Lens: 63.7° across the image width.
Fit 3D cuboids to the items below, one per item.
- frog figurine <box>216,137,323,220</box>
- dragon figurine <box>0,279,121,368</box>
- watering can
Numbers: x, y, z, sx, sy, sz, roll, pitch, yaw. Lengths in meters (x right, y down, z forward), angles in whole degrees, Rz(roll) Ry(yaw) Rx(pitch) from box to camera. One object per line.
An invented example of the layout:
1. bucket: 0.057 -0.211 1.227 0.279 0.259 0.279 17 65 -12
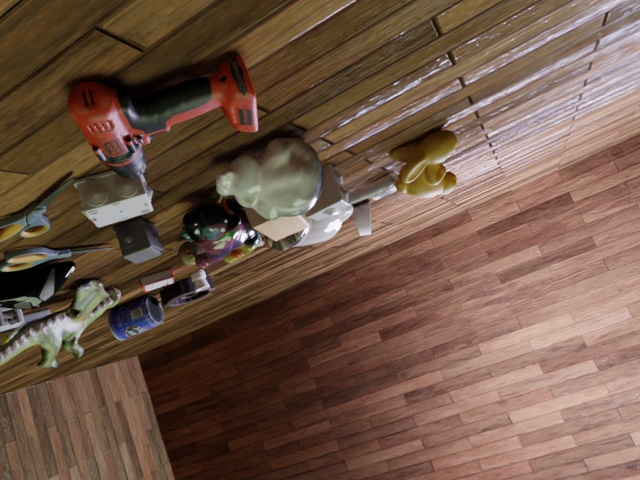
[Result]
1. frog figurine: -0.079 -0.100 0.822 0.160 0.125 0.135 -2 126 -39
2. dragon figurine: -0.610 0.182 1.208 0.242 0.122 0.411 -53 173 7
3. watering can: 0.004 -0.063 1.248 0.226 0.105 0.342 -11 161 -47
